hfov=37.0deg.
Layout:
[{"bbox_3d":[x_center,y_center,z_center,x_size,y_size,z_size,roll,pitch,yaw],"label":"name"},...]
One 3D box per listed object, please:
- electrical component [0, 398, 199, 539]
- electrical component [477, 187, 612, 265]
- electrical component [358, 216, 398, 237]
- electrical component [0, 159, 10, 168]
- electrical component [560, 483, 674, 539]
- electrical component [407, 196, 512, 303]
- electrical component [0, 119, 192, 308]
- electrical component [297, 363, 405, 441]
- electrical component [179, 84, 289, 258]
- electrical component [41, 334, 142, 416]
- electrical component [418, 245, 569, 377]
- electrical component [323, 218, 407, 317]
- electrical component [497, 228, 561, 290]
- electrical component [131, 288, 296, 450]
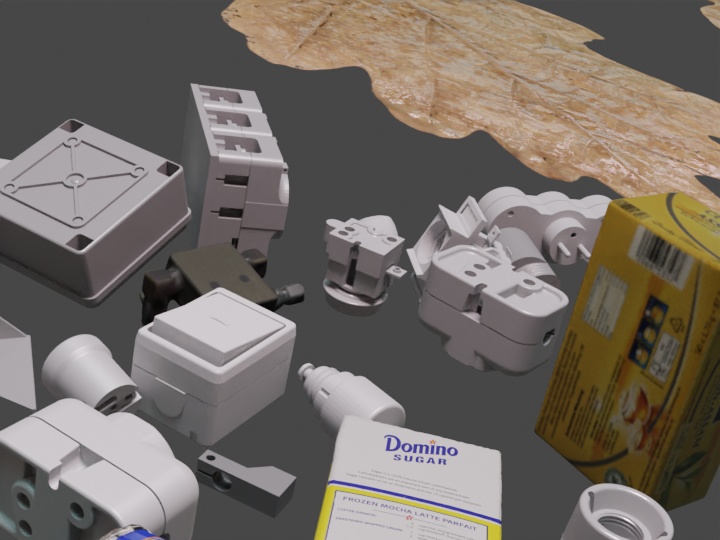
[{"bbox_3d":[-0.128,0.106,0.521,0.095,0.053,0.059,25,29,23],"label":"electrical component"},{"bbox_3d":[0.172,-0.029,0.916,0.138,0.052,0.073,4,29,-17],"label":"electrical component"},{"bbox_3d":[0.011,-0.023,0.847,0.040,0.040,0.078,17,27,8],"label":"electrical component"},{"bbox_3d":[-0.289,-0.063,0.790,0.077,0.043,0.079,-8,33,-34],"label":"electrical component"},{"bbox_3d":[0.134,0.146,0.566,0.055,0.047,0.055,10,27,-5],"label":"electrical component"},{"bbox_3d":[0.077,-0.009,0.820,0.064,0.081,0.042,28,22,-21],"label":"electrical component"},{"bbox_3d":[-0.192,-0.041,0.742,0.109,0.056,0.108,24,49,22],"label":"electrical component"},{"bbox_3d":[-0.008,0.080,0.639,0.040,0.040,0.078,-14,37,-41],"label":"electrical component"},{"bbox_3d":[-0.101,-0.077,0.847,0.062,0.089,0.150,4,28,-17],"label":"electrical component"},{"bbox_3d":[-0.151,0.065,0.608,0.040,0.040,0.046,-17,44,-44],"label":"electrical component"},{"bbox_3d":[0.091,0.031,0.757,0.095,0.059,0.054,30,31,30],"label":"electrical component"},{"bbox_3d":[0.000,0.000,0.781,0.066,0.055,0.048,22,28,18],"label":"electrical component"},{"bbox_3d":[0.127,0.004,0.843,0.043,0.043,0.081,5,28,-15],"label":"electrical component"},{"bbox_3d":[-0.083,0.051,0.641,0.062,0.061,0.096,24,29,22],"label":"electrical component"}]
